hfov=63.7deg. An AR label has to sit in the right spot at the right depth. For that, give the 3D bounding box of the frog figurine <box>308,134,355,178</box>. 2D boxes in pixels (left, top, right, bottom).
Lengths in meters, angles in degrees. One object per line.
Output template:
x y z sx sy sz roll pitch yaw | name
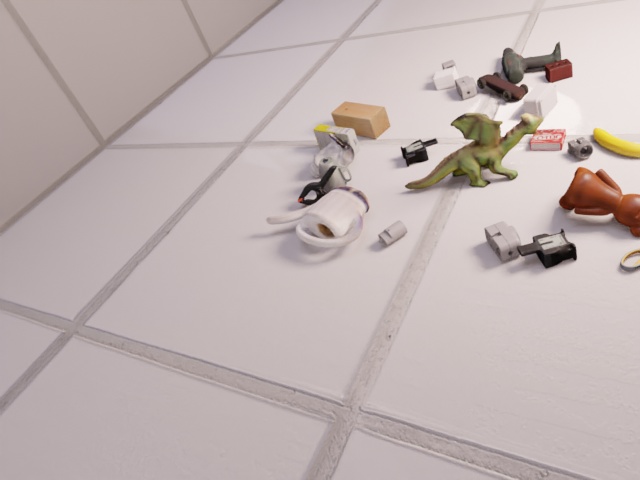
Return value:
0.042 -0.277 1.808 0.139 0.122 0.157 44 111 34 | frog figurine

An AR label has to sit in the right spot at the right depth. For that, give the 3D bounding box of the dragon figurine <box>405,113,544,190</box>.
0.426 -0.264 1.460 0.409 0.237 0.125 -13 43 11 | dragon figurine

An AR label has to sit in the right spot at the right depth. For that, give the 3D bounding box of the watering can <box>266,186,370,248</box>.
0.005 -0.078 1.558 0.350 0.102 0.228 20 53 42 | watering can
